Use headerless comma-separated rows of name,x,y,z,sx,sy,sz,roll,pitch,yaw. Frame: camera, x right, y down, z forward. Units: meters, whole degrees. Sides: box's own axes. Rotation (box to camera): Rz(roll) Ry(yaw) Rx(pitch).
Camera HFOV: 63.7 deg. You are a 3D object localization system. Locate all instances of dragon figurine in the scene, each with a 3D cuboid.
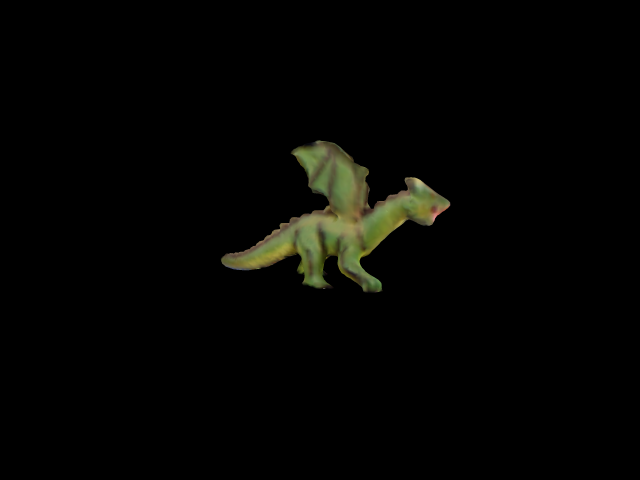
dragon figurine,0.003,-0.043,0.850,0.410,0.240,0.123,5,12,20
